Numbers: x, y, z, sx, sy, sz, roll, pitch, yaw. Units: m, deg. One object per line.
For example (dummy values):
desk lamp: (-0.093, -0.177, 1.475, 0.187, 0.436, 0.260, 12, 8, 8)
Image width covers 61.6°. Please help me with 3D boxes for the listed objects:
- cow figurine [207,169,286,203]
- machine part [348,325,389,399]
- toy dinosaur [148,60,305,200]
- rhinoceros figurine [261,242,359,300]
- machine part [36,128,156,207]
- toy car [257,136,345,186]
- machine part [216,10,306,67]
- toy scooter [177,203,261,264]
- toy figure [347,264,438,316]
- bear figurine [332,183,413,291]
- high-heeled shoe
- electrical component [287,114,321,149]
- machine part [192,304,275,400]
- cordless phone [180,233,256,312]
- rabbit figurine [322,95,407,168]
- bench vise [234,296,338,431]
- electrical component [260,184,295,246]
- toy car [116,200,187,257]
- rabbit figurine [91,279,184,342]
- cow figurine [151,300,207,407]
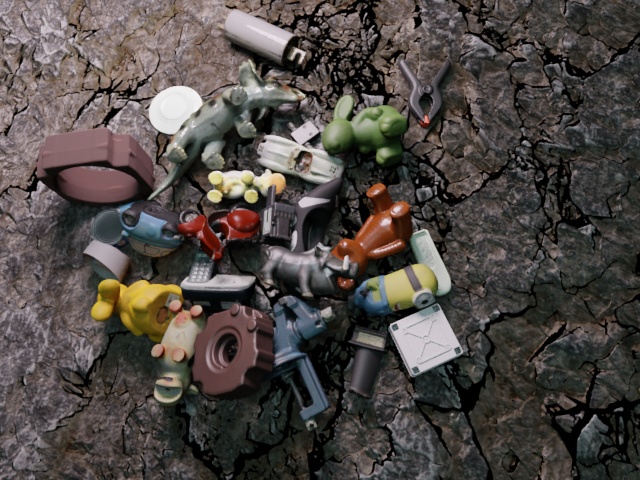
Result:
cow figurine: (-0.156, -0.119, 1.172, 0.167, 0.098, 0.068, 0, 101, -2)
machine part: (0.090, 0.241, 1.062, 0.084, 0.039, 0.139, 12, 73, 1)
toy dinosaur: (-0.235, -0.256, 1.199, 0.405, 0.131, 0.192, -33, 28, 8)
rhinoceros figurine: (-0.019, 0.059, 1.042, 0.190, 0.073, 0.112, 9, 77, 13)
machine part: (-0.473, -0.152, 1.149, 0.201, 0.201, 0.087, -7, 71, 4)
toy car: (-0.045, -0.172, 1.179, 0.202, 0.056, 0.073, 19, 94, 10)
machine part: (-0.140, -0.480, 1.277, 0.243, 0.079, 0.079, 28, 78, 14)
toy scooter: (-0.195, -0.010, 1.106, 0.184, 0.075, 0.135, -5, 47, -32)
toy figure: (0.144, 0.102, 1.066, 0.180, 0.082, 0.089, -11, 87, 17)
bear figurine: (0.088, -0.002, 1.092, 0.196, 0.131, 0.120, -31, 43, -8)
high-heeled shoe: (-0.002, -0.003, 1.108, 0.248, 0.086, 0.145, -53, 54, 8)
electrical component: (-0.031, -0.241, 1.224, 0.063, 0.021, 0.094, -35, 73, -6)
machine part: (-0.164, 0.208, 1.000, 0.179, 0.056, 0.179, -17, 59, 30)
cordless phone: (-0.204, 0.057, 1.132, 0.147, 0.088, 0.184, 1, 55, 6)
rabbit figurine: (0.081, -0.239, 1.150, 0.170, 0.121, 0.159, -12, 55, -13)
bench vise: (-0.042, 0.236, 1.027, 0.224, 0.128, 0.241, -26, 71, -1)
electrical component: (-0.089, -0.051, 1.112, 0.048, 0.075, 0.119, 12, 71, -29)
toy car: (-0.354, -0.017, 1.153, 0.162, 0.109, 0.102, 22, 112, 7)
rabbit figurine: (-0.391, 0.136, 1.097, 0.173, 0.162, 0.121, 13, 87, 27)
cow figurine: (-0.279, 0.233, 1.068, 0.086, 0.127, 0.195, 6, 59, 12)
